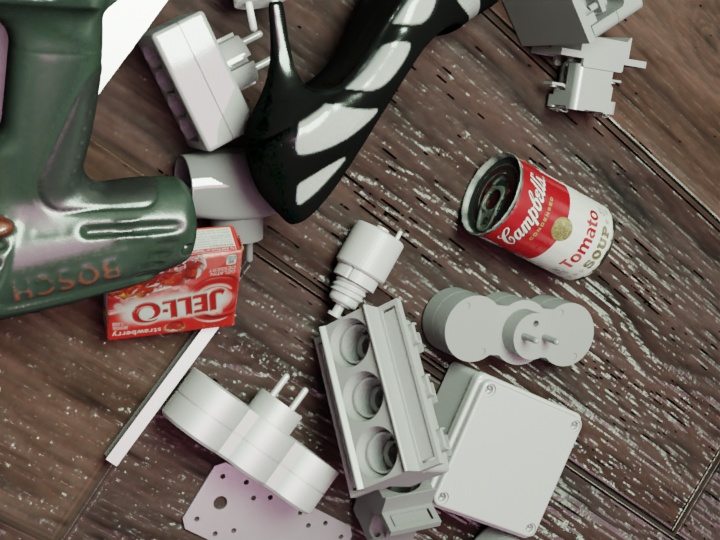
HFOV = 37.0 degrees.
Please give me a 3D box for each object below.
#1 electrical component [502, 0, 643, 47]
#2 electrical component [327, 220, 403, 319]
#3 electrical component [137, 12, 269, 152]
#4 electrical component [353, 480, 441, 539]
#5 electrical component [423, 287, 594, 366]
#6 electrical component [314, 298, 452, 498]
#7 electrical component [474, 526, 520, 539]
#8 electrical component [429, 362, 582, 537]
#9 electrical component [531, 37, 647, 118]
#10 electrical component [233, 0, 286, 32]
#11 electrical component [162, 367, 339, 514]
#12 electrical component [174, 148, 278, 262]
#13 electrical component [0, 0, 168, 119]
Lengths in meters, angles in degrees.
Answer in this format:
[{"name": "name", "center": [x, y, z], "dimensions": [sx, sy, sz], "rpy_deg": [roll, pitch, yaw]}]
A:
[{"name": "electrical component", "center": [0.136, -0.245, 0.781], "dimensions": [0.062, 0.089, 0.150], "rpy_deg": [-34, 112, -16]}, {"name": "electrical component", "center": [0.000, 0.000, 0.790], "dimensions": [0.040, 0.040, 0.078], "rpy_deg": [31, 85, -26]}, {"name": "electrical component", "center": [-0.093, -0.134, 0.718], "dimensions": [0.076, 0.047, 0.083], "rpy_deg": [-31, 111, -17]}, {"name": "electrical component", "center": [0.024, 0.173, 0.815], "dimensions": [0.042, 0.081, 0.063], "rpy_deg": [-6, 130, -23]}, {"name": "electrical component", "center": [0.126, 0.048, 0.838], "dimensions": [0.138, 0.074, 0.052], "rpy_deg": [5, 97, -26]}, {"name": "electrical component", "center": [0.019, 0.093, 0.773], "dimensions": [0.063, 0.079, 0.121], "rpy_deg": [16, 54, -51]}, {"name": "electrical component", "center": [0.126, 0.260, 0.885], "dimensions": [0.054, 0.059, 0.095], "rpy_deg": [-43, 114, -12]}, {"name": "electrical component", "center": [0.105, 0.143, 0.856], "dimensions": [0.109, 0.056, 0.108], "rpy_deg": [25, 89, -26]}, {"name": "electrical component", "center": [0.177, -0.154, 0.844], "dimensions": [0.081, 0.042, 0.063], "rpy_deg": [3, 102, -25]}, {"name": "electrical component", "center": [-0.069, -0.197, 0.712], "dimensions": [0.077, 0.043, 0.079], "rpy_deg": [-12, 91, -26]}, {"name": "electrical component", "center": [-0.067, 0.110, 0.772], "dimensions": [0.138, 0.052, 0.073], "rpy_deg": [40, 82, -25]}, {"name": "electrical component", "center": [-0.085, -0.042, 0.742], "dimensions": [0.077, 0.043, 0.079], "rpy_deg": [-6, 109, -25]}, {"name": "electrical component", "center": [-0.192, -0.150, 0.662], "dimensions": [0.089, 0.062, 0.150], "rpy_deg": [38, 83, -25]}]
